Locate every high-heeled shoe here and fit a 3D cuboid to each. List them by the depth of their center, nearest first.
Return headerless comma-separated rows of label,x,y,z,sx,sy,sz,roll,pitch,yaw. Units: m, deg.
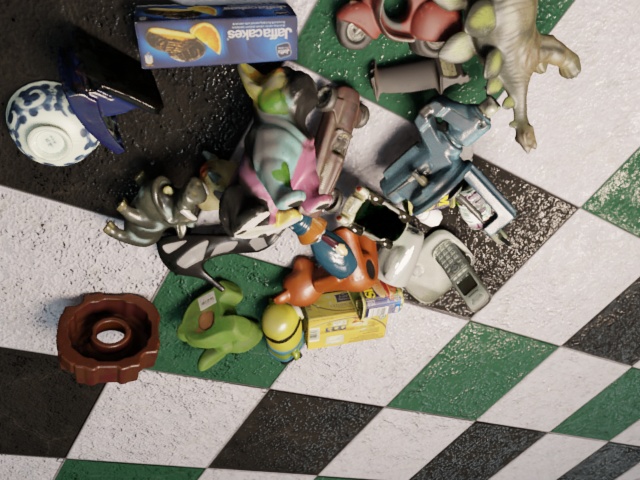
high-heeled shoe,-0.152,-0.025,0.905,0.145,0.086,0.249,44,90,-8

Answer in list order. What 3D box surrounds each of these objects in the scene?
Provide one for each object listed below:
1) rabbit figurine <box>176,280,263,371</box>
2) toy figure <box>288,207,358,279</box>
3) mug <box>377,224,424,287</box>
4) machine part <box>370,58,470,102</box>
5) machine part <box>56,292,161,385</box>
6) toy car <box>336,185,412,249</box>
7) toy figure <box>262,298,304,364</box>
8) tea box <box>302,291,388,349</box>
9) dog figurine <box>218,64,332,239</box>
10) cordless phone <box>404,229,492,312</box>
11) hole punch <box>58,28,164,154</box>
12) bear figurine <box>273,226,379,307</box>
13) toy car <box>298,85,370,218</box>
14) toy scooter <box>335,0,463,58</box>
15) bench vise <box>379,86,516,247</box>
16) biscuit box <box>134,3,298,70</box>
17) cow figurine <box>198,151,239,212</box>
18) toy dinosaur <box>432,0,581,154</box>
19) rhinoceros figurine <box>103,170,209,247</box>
rabbit figurine,-0.179,0.182,1.026,0.159,0.121,0.170,-37,145,6
toy figure,-0.003,-0.001,0.856,0.064,0.058,0.154,-33,113,25
mug,0.146,0.026,1.003,0.081,0.109,0.107,29,110,13
machine part,0.142,-0.246,0.789,0.139,0.084,0.039,-11,156,3
machine part,-0.360,0.167,0.920,0.179,0.179,0.056,4,130,-20
toy car,0.091,-0.037,0.891,0.073,0.056,0.201,-57,147,8
toy figure,-0.072,0.189,1.073,0.082,0.089,0.180,8,136,4
tea box,0.050,0.159,1.105,0.170,0.068,0.098,-6,131,-13
dog figurine,-0.074,-0.128,0.732,0.192,0.219,0.108,-24,165,32
cordless phone,0.241,0.084,1.023,0.088,0.184,0.146,25,118,-38
hole punch,-0.275,-0.184,0.674,0.092,0.142,0.115,-40,141,23
bear figurine,0.006,0.050,0.987,0.196,0.132,0.120,-12,177,32
toy car,0.017,-0.130,0.799,0.089,0.053,0.202,18,88,-47
toy scooter,0.115,-0.318,0.714,0.184,0.075,0.135,1,128,-12
bench vise,0.219,-0.098,0.822,0.240,0.129,0.223,46,111,-4
biscuit box,-0.130,-0.264,0.691,0.203,0.059,0.062,-7,131,-11
cow figurine,-0.102,-0.091,0.833,0.195,0.086,0.127,-18,136,-1
toy dinosaur,0.234,-0.337,0.670,0.198,0.105,0.470,-18,108,-23
rhinoceros figurine,-0.241,-0.041,0.797,0.112,0.073,0.190,39,135,-24
